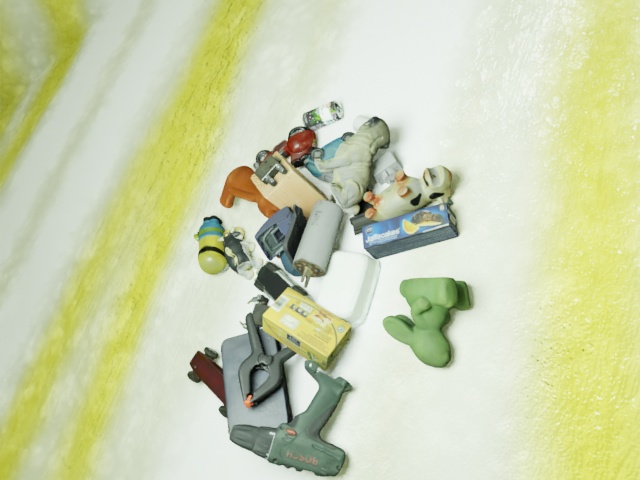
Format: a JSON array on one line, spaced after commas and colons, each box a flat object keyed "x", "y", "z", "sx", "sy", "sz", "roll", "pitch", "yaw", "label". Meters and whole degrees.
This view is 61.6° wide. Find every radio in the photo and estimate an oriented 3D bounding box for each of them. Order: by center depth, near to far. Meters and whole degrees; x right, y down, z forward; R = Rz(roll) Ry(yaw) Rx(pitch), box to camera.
[{"x": -0.142, "y": 0.318, "z": 1.187, "sx": 0.131, "sy": 0.073, "sz": 0.230, "roll": -13, "pitch": 55, "yaw": -1, "label": "radio"}]

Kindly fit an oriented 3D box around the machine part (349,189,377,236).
[{"x": 0.103, "y": -0.080, "z": 1.283, "sx": 0.084, "sy": 0.039, "sz": 0.139, "roll": -22, "pitch": 57, "yaw": 30, "label": "machine part"}]

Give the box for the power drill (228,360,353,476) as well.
[{"x": -0.040, "y": 0.348, "z": 1.072, "sx": 0.232, "sy": 0.086, "sz": 0.207, "roll": 25, "pitch": 62, "yaw": 4, "label": "power drill"}]

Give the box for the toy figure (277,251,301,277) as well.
[{"x": -0.085, "y": 0.032, "z": 1.339, "sx": 0.064, "sy": 0.057, "sz": 0.155, "roll": -42, "pitch": 45, "yaw": 2, "label": "toy figure"}]

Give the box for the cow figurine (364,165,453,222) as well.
[{"x": 0.205, "y": -0.096, "z": 1.181, "sx": 0.195, "sy": 0.127, "sz": 0.085, "roll": -33, "pitch": 50, "yaw": 34, "label": "cow figurine"}]

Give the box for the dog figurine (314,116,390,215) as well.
[{"x": 0.102, "y": -0.172, "z": 1.242, "sx": 0.191, "sy": 0.172, "sz": 0.121, "roll": -30, "pitch": 12, "yaw": 1, "label": "dog figurine"}]

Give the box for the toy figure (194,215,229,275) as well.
[{"x": -0.299, "y": 0.013, "z": 1.472, "sx": 0.082, "sy": 0.089, "sz": 0.180, "roll": -29, "pitch": 55, "yaw": 28, "label": "toy figure"}]

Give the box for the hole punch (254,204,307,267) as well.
[{"x": -0.083, "y": -0.009, "z": 1.246, "sx": 0.092, "sy": 0.142, "sz": 0.116, "roll": 9, "pitch": 59, "yaw": 24, "label": "hole punch"}]

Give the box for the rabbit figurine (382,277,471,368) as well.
[{"x": 0.203, "y": 0.159, "z": 1.039, "sx": 0.159, "sy": 0.121, "sz": 0.170, "roll": -3, "pitch": 79, "yaw": 26, "label": "rabbit figurine"}]

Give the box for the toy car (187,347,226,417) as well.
[{"x": -0.241, "y": 0.337, "z": 1.286, "sx": 0.202, "sy": 0.053, "sz": 0.089, "roll": 32, "pitch": 91, "yaw": 36, "label": "toy car"}]

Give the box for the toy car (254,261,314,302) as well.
[{"x": -0.092, "y": 0.121, "z": 1.299, "sx": 0.202, "sy": 0.056, "sz": 0.073, "roll": 38, "pitch": 96, "yaw": 42, "label": "toy car"}]

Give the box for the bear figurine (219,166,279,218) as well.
[{"x": -0.164, "y": -0.109, "z": 1.447, "sx": 0.196, "sy": 0.131, "sz": 0.120, "roll": 39, "pitch": 54, "yaw": 12, "label": "bear figurine"}]

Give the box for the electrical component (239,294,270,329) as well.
[{"x": -0.148, "y": 0.185, "z": 1.308, "sx": 0.078, "sy": 0.045, "sz": 0.102, "roll": 12, "pitch": 74, "yaw": 40, "label": "electrical component"}]

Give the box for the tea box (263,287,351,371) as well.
[{"x": -0.029, "y": 0.189, "z": 1.153, "sx": 0.170, "sy": 0.068, "sz": 0.098, "roll": 31, "pitch": 54, "yaw": 19, "label": "tea box"}]

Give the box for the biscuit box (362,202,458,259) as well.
[{"x": 0.193, "y": -0.018, "z": 1.171, "sx": 0.203, "sy": 0.062, "sz": 0.059, "roll": -17, "pitch": 57, "yaw": 26, "label": "biscuit box"}]

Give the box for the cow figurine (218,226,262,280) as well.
[{"x": -0.224, "y": 0.021, "z": 1.412, "sx": 0.068, "sy": 0.098, "sz": 0.167, "roll": -45, "pitch": 49, "yaw": 15, "label": "cow figurine"}]

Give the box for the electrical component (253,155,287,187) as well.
[{"x": -0.115, "y": -0.160, "z": 1.209, "sx": 0.063, "sy": 0.021, "sz": 0.094, "roll": -48, "pitch": 49, "yaw": 4, "label": "electrical component"}]

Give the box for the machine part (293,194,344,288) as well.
[{"x": -0.003, "y": -0.004, "z": 1.231, "sx": 0.079, "sy": 0.079, "sz": 0.243, "roll": -1, "pitch": 56, "yaw": 34, "label": "machine part"}]

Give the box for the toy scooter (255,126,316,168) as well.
[{"x": -0.079, "y": -0.218, "z": 1.447, "sx": 0.184, "sy": 0.075, "sz": 0.135, "roll": -30, "pitch": 57, "yaw": 5, "label": "toy scooter"}]

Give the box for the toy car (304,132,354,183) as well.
[{"x": 0.049, "y": -0.191, "z": 1.346, "sx": 0.162, "sy": 0.109, "sz": 0.103, "roll": -28, "pitch": 76, "yaw": 6, "label": "toy car"}]
